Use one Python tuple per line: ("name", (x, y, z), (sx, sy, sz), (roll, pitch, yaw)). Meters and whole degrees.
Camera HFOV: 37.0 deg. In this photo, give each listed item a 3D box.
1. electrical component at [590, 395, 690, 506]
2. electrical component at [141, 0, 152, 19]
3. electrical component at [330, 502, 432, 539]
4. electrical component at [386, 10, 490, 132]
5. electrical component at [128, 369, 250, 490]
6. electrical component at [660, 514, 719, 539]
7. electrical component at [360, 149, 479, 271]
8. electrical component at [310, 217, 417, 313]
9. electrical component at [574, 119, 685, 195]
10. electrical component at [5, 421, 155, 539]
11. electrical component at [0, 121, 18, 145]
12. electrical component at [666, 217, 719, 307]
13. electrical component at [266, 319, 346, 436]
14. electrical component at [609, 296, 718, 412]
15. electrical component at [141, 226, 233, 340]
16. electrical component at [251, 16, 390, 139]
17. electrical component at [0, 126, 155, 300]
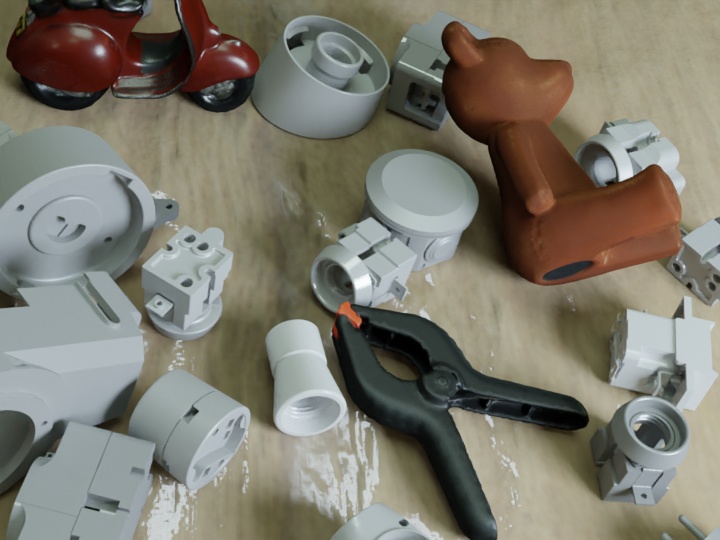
("electrical component", (0.172, 0.109, 0.660), (0.048, 0.055, 0.066), (5, 49, -9))
("electrical component", (-0.221, -0.224, 0.858), (0.076, 0.047, 0.083), (32, 50, 14))
("electrical component", (0.007, 0.175, 0.570), (0.079, 0.044, 0.077), (-28, 61, -32))
("electrical component", (0.060, -0.164, 0.872), (0.056, 0.050, 0.089), (26, 49, 9))
("electrical component", (-0.098, 0.089, 0.614), (0.047, 0.055, 0.055), (32, 50, 18))
("electrical component", (0.209, 0.176, 0.619), (0.077, 0.044, 0.079), (-30, 62, -33))
("electrical component", (0.040, -0.043, 0.762), (0.080, 0.051, 0.080), (7, 49, -8))
("electrical component", (0.000, 0.000, 0.720), (0.066, 0.048, 0.055), (41, 45, 21))
("electrical component", (0.203, -0.080, 0.830), (0.057, 0.058, 0.078), (-16, 55, -28))
("electrical component", (-0.149, 0.132, 0.567), (0.056, 0.050, 0.089), (15, 48, -1))
("electrical component", (-0.257, -0.067, 0.711), (0.089, 0.050, 0.056), (33, 51, 15))
("electrical component", (0.266, -0.011, 0.794), (0.055, 0.048, 0.066), (-32, 63, -25))
("electrical component", (-0.036, 0.063, 0.660), (0.044, 0.044, 0.065), (-3, 46, -16))
("electrical component", (0.201, 0.058, 0.722), (0.064, 0.042, 0.081), (12, 48, 1))
("electrical component", (-0.110, 0.012, 0.676), (0.048, 0.055, 0.066), (30, 50, 13))
("electrical component", (-0.029, -0.151, 0.846), (0.099, 0.064, 0.099), (17, 45, -18))
("electrical component", (-0.190, -0.039, 0.670), (0.108, 0.108, 0.060), (-18, 50, -26))
